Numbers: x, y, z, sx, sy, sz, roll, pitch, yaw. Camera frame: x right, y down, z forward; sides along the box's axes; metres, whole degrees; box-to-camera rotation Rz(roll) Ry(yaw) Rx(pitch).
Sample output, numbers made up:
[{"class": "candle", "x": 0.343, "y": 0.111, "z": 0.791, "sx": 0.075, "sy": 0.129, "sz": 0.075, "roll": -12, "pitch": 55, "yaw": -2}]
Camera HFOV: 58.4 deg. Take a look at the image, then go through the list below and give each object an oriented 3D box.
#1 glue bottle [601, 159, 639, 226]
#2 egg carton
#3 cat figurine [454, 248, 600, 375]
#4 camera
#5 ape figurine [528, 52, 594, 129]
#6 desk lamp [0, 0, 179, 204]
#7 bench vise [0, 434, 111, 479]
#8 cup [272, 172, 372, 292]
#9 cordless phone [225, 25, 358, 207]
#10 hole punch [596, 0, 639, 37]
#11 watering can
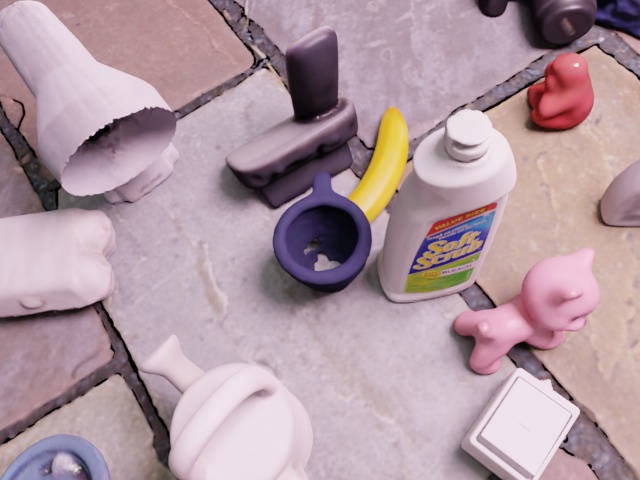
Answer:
[{"class": "glue bottle", "x": 0.322, "y": -0.064, "z": 0.521, "sx": 0.078, "sy": 0.173, "sz": 0.037, "roll": 1, "pitch": 66, "yaw": 6}, {"class": "egg carton", "x": -0.288, "y": 0.025, "z": 0.598, "sx": 0.150, "sy": 0.069, "sz": 0.107, "roll": -9, "pitch": 66, "yaw": 2}, {"class": "cat figurine", "x": 0.190, "y": 0.061, "z": 0.510, "sx": 0.128, "sy": 0.118, "sz": 0.067, "roll": -23, "pitch": 66, "yaw": -5}, {"class": "camera", "x": 0.265, "y": -0.308, "z": 0.675, "sx": 0.143, "sy": 0.101, "sz": 0.137, "roll": -2, "pitch": 66, "yaw": 5}, {"class": "ape figurine", "x": 0.261, "y": -0.166, "z": 0.617, "sx": 0.076, "sy": 0.092, "sz": 0.078, "roll": 37, "pitch": 75, "yaw": 19}, {"class": "desk lamp", "x": -0.226, "y": -0.121, "z": 0.577, "sx": 0.118, "sy": 0.214, "sz": 0.203, "roll": -38, "pitch": 68, "yaw": -11}, {"class": "bench vise", "x": -0.178, "y": 0.206, "z": 0.425, "sx": 0.207, "sy": 0.220, "sz": 0.121, "roll": -1, "pitch": 66, "yaw": 5}, {"class": "cup", "x": 0.005, "y": 0.002, "z": 0.566, "sx": 0.091, "sy": 0.095, "sz": 0.118, "roll": -4, "pitch": 66, "yaw": 4}, {"class": "cordless phone", "x": -0.035, "y": -0.128, "z": 0.578, "sx": 0.148, "sy": 0.185, "sz": 0.094, "roll": -35, "pitch": 67, "yaw": -10}, {"class": "hole punch", "x": 0.377, "y": -0.311, "z": 0.671, "sx": 0.101, "sy": 0.091, "sz": 0.109, "roll": 27, "pitch": 71, "yaw": 16}, {"class": "watering can", "x": -0.072, "y": 0.147, "z": 0.455, "sx": 0.172, "sy": 0.194, "sz": 0.101, "roll": 17, "pitch": 69, "yaw": 13}]
